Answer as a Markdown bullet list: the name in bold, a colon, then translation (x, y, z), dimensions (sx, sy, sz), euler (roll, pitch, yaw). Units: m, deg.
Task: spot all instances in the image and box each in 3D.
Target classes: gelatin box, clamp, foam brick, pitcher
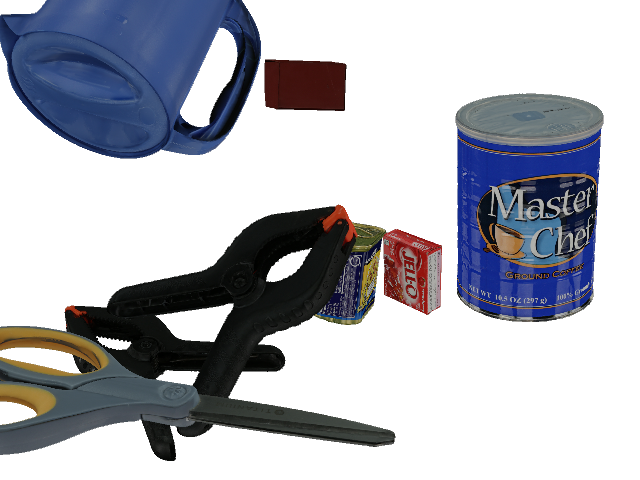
- **gelatin box**: translation (0.113, 0.038, 1.320), dimensions (0.030, 0.089, 0.073), euler (-26, 35, -37)
- **clamp**: translation (-0.149, 0.107, 0.981), dimensions (0.210, 0.036, 0.164), euler (28, 40, 32)
- **foam brick**: translation (-0.017, -0.167, 1.146), dimensions (0.078, 0.051, 0.053), euler (-1, 12, -18)
- **clamp**: translation (-0.046, 0.044, 0.679), dimensions (0.171, 0.120, 0.039), euler (-30, -28, 4)
- **pitcher**: translation (-0.126, -0.188, 0.851), dimensions (0.145, 0.242, 0.149), euler (5, -36, 26)

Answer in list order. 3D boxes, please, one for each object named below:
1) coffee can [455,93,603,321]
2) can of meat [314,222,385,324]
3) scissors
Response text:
- **coffee can**: translation (0.151, -0.026, 0.780), dimensions (0.103, 0.140, 0.103), euler (-3, 24, 1)
- **can of meat**: translation (0.028, 0.033, 1.100), dimensions (0.057, 0.084, 0.102), euler (9, 14, 14)
- **scissors**: translation (-0.079, 0.077, 0.453), dimensions (0.202, 0.016, 0.096), euler (14, 28, 25)
